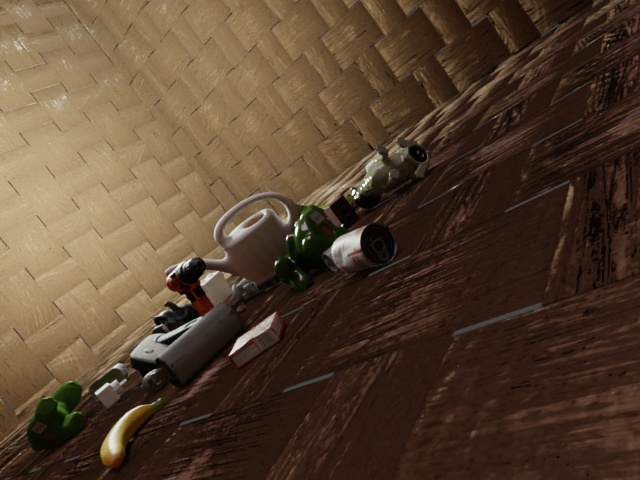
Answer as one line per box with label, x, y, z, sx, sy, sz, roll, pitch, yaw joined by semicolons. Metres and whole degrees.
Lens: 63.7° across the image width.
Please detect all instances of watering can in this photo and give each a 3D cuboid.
watering can;-0.184;0.035;1.273;0.349;0.222;0.105;-39;20;-6

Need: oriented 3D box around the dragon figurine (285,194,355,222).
dragon figurine;0.005;-0.086;1.708;0.244;0.122;0.409;-21;5;-16
